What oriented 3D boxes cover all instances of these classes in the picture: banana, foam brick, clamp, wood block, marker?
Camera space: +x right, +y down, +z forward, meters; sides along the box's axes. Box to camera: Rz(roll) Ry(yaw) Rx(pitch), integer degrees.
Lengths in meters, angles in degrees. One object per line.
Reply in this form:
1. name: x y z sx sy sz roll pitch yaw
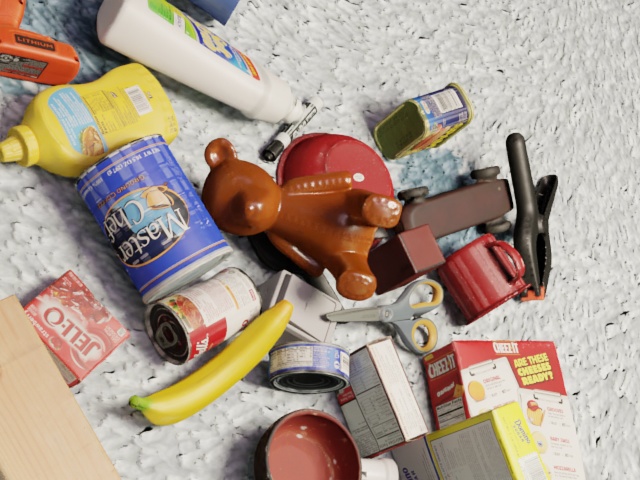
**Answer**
1. banana: -0.103 0.130 1.060 0.197 0.070 0.037 -34 70 -29
2. foam brick: 0.096 0.024 1.244 0.051 0.078 0.053 -19 81 -40
3. clamp: 0.272 -0.026 1.383 0.164 0.036 0.210 40 51 -51
4. wood block: -0.264 0.165 0.928 0.090 0.090 0.206 -28 86 -38
5. clamp: -0.008 0.001 1.192 0.171 0.039 0.120 37 71 -13
6. marker: -0.033 -0.131 1.269 0.020 0.020 0.121 44 52 -9

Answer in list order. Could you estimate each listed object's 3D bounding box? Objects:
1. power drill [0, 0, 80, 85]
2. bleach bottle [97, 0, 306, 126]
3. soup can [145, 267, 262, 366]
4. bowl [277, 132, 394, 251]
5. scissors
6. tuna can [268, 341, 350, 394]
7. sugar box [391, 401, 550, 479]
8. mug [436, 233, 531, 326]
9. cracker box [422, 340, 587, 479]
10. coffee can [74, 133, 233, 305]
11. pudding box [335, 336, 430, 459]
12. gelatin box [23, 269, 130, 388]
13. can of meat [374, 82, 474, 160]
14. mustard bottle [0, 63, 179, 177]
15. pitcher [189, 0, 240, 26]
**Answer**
1. power drill: -0.298 -0.259 1.129 0.184 0.057 0.187 6 64 -31
2. bleach bottle: -0.126 -0.201 1.203 0.250 0.068 0.102 26 24 -27
3. soup can: -0.117 0.075 1.083 0.102 0.069 0.068 -27 85 -40
4. bowl: 0.032 -0.065 1.258 0.161 0.055 0.162 14 62 -28
5. scissors: 0.079 0.100 1.203 0.201 0.016 0.096 -21 105 -46
6. tuna can: -0.012 0.134 1.114 0.086 0.086 0.034 14 63 -28
7. sugar box: 0.154 0.237 1.118 0.048 0.177 0.093 -12 76 -35
8. mug: 0.200 0.041 1.284 0.093 0.117 0.081 -26 79 -35
9. cracker box: 0.217 0.227 1.234 0.163 0.072 0.214 4 65 -34
10. coffee can: -0.167 -0.021 1.072 0.102 0.103 0.140 -29 86 -39
11. pudding box: 0.060 0.170 1.142 0.039 0.090 0.113 -15 77 -37
12. gelatin box: -0.238 0.085 1.021 0.089 0.030 0.073 48 51 -5
13. can of meat: 0.127 -0.146 1.331 0.083 0.102 0.057 -21 80 -36
14. mustard bottle: -0.244 -0.116 1.094 0.191 0.058 0.096 -26 83 -39
15. pitcher: -0.169 -0.362 1.199 0.242 0.149 0.145 31 35 -11
